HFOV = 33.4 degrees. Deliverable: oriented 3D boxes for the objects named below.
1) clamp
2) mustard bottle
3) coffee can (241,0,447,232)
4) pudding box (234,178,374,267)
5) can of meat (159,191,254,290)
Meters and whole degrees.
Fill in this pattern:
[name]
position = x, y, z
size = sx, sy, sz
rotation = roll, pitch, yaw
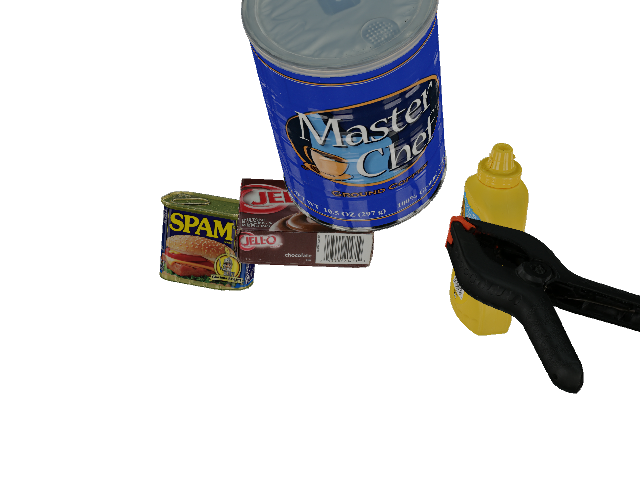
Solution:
[clamp]
position = 0.164, 0.034, 0.763
size = 0.120, 0.039, 0.172
rotation = -11, 43, -34
[mustard bottle]
position = 0.165, -0.008, 1.039
size = 0.058, 0.192, 0.096
rotation = -4, 35, -7
[coffee can]
position = 0.018, -0.086, 0.606
size = 0.103, 0.102, 0.140
rotation = 0, -35, 9
[pudding box]
position = -0.014, -0.016, 0.903
size = 0.113, 0.039, 0.090
rotation = 4, 32, -4
[can of meat]
position = -0.114, 0.001, 1.094
size = 0.102, 0.084, 0.057
rotation = 10, 17, 13
